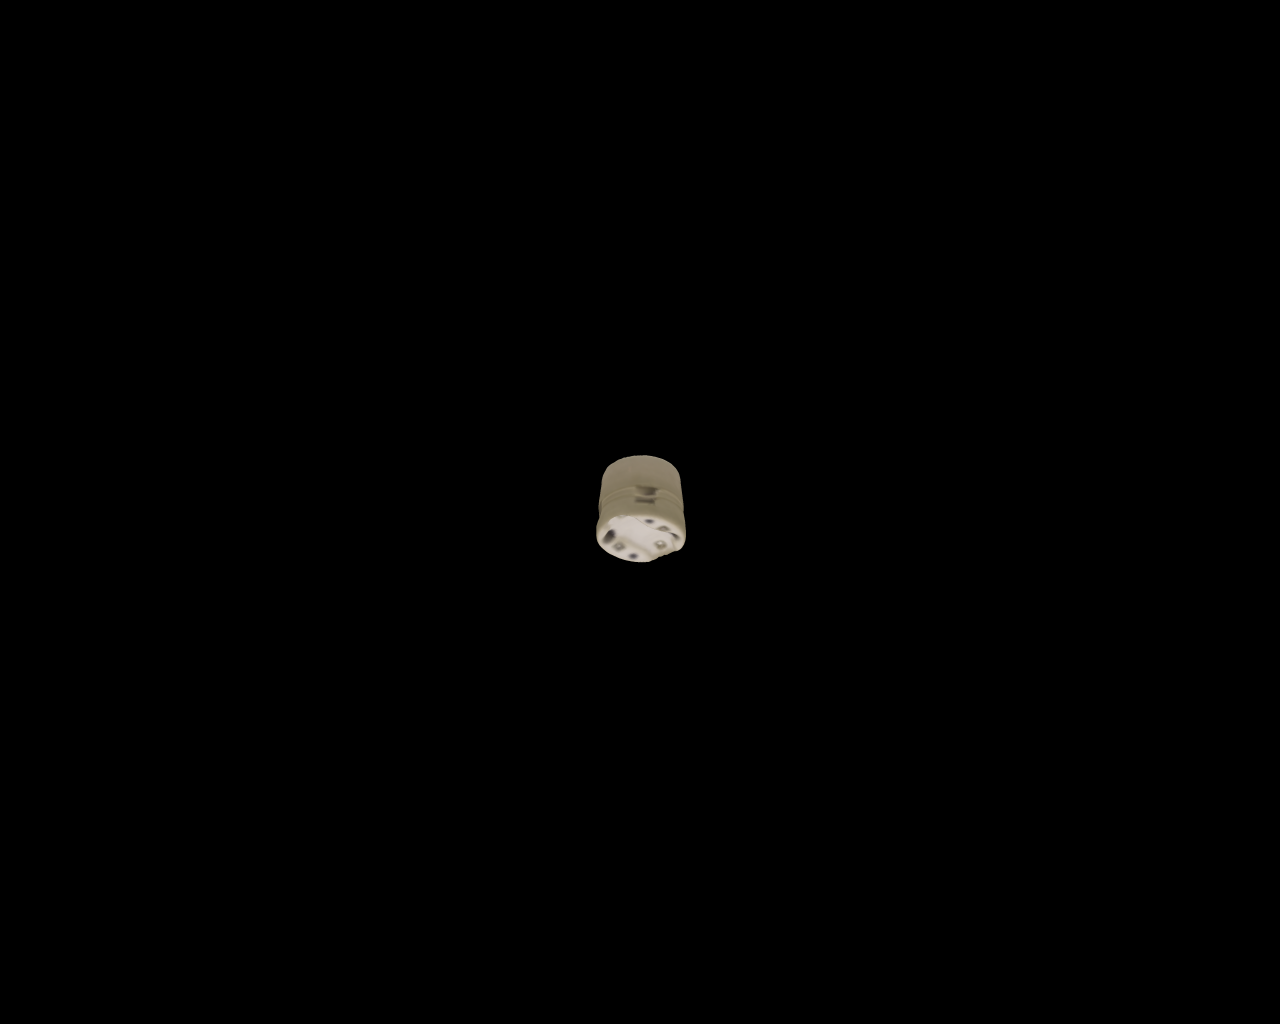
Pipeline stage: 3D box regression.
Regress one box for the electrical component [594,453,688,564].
[{"bbox_3d":[0.001,-0.003,0.650,0.055,0.047,0.055,0,-34,0],"label":"electrical component"}]
